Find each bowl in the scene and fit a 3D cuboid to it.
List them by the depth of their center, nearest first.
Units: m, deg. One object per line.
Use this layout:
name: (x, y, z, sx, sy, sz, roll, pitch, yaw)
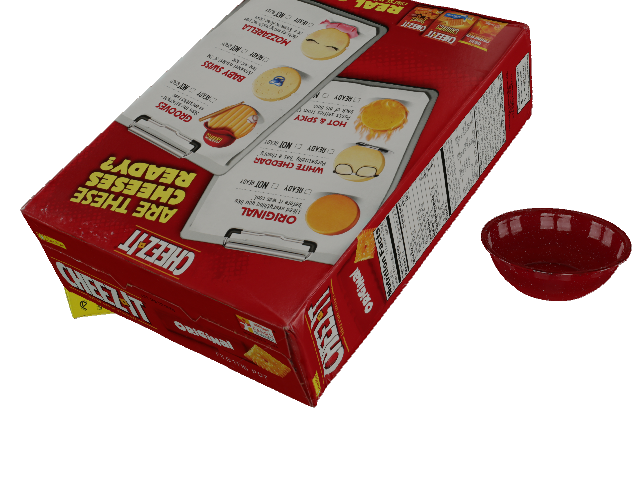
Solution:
bowl: (0.256, 0.021, 1.175, 0.162, 0.055, 0.162, -1, 27, 0)

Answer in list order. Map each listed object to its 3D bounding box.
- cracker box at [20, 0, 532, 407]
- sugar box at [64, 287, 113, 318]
cracker box: (-0.014, -0.039, 0.540, 0.164, 0.213, 0.072, 21, -34, 30)
sugar box: (-0.084, 0.005, 0.734, 0.176, 0.048, 0.093, -10, 26, -4)
